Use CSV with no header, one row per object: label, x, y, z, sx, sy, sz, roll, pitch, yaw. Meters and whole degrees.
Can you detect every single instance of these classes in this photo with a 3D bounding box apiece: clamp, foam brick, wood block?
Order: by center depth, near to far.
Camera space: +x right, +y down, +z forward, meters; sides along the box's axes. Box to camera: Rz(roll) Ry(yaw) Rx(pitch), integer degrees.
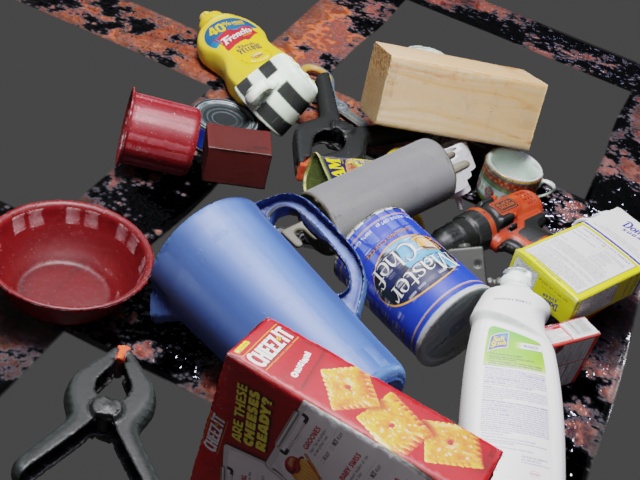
clamp,-0.193,0.155,0.903,0.120,0.039,0.171,12,33,-16
foam brick,-0.099,-0.098,1.254,0.078,0.051,0.053,8,38,-12
wood block,0.166,-0.181,1.347,0.206,0.090,0.091,8,19,-15
clamp,0.019,-0.140,1.358,0.165,0.036,0.209,33,44,18

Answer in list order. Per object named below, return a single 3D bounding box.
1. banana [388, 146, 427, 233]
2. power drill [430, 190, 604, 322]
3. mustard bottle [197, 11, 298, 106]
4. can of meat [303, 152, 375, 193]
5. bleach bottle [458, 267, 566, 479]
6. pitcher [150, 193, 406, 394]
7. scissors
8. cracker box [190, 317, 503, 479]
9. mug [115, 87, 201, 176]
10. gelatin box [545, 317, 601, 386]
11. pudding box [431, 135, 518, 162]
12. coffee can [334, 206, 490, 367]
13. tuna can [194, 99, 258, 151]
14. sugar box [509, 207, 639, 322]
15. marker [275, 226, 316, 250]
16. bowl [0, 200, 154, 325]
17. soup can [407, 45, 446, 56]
banana,0.102,-0.064,1.301,0.069,0.037,0.197,15,37,-3
power drill,0.239,0.021,1.228,0.184,0.057,0.188,-24,53,-37
mustard bottle,-0.112,-0.256,1.445,0.096,0.058,0.192,-23,50,-23
can of meat,0.036,-0.054,1.247,0.083,0.057,0.102,3,39,-22
bleach bottle,0.183,0.137,0.984,0.102,0.068,0.250,11,56,2
pitcher,-0.029,0.073,0.991,0.243,0.149,0.144,43,33,26
scissors,0.029,-0.190,1.452,0.202,0.016,0.096,28,40,13
cracker box,0.014,0.183,0.843,0.214,0.164,0.072,29,36,15
mug,-0.187,-0.121,1.230,0.081,0.093,0.117,12,0,-14
gelatin box,0.232,0.120,1.085,0.089,0.073,0.030,-10,44,-30
pudding box,0.216,-0.147,1.452,0.113,0.039,0.090,23,37,5
coffee can,0.096,0.047,1.101,0.102,0.103,0.140,-17,48,-37
tuna can,-0.120,-0.138,1.312,0.086,0.034,0.086,11,37,-8
sugar box,0.297,0.027,1.160,0.175,0.048,0.093,-17,47,-36
marker,-0.008,0.001,1.189,0.121,0.020,0.020,10,37,-9
bowl,-0.244,0.031,1.027,0.162,0.055,0.162,11,37,-8
soup can,0.130,-0.201,1.434,0.068,0.102,0.068,11,37,-9
